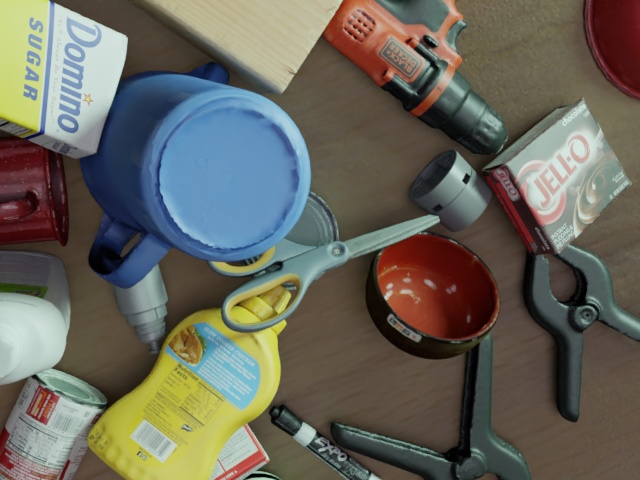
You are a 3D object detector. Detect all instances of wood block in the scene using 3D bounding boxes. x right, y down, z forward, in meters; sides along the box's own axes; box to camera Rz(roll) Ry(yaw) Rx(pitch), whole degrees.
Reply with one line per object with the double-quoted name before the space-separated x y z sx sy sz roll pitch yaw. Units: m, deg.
"wood block" -0.096 -0.206 0.817 0.206 0.090 0.091 34 90 -14

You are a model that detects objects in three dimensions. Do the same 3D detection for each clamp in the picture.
"clamp" 0.242 0.065 0.945 0.120 0.039 0.171 -24 100 -9
"clamp" 0.115 0.197 0.936 0.164 0.036 0.210 -28 102 -7

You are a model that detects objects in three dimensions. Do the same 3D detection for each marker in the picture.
"marker" 0.005 0.181 0.920 0.121 0.020 0.020 39 88 -13

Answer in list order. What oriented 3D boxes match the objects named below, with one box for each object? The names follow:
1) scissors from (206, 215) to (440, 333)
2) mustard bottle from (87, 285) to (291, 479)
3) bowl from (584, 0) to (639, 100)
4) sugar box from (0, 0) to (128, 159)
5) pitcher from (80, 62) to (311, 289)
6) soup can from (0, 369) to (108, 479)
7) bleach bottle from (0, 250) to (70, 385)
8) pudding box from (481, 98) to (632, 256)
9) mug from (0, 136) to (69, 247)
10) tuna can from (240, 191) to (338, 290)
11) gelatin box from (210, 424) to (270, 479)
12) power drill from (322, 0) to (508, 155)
"scissors" -0.006 0.001 0.856 0.201 0.016 0.096 -34 73 -24
"mustard bottle" -0.088 0.112 0.841 0.096 0.058 0.191 36 79 13
"bowl" 0.314 -0.198 0.921 0.162 0.055 0.162 -1 96 -12
"sugar box" -0.225 -0.129 0.726 0.176 0.048 0.093 20 78 -29
"pitcher" -0.097 -0.045 0.756 0.144 0.243 0.149 -13 102 -16
"soup can" -0.219 0.161 0.846 0.068 0.068 0.102 26 90 -14
"bleach bottle" -0.226 0.054 0.738 0.102 0.251 0.068 -1 97 -12
"pudding box" 0.201 -0.053 0.905 0.113 0.039 0.090 -39 104 -29
"mug" -0.237 -0.033 0.798 0.081 0.117 0.093 -6 109 -6
"tuna can" -0.030 -0.003 0.883 0.086 0.034 0.086 -1 97 -11
"gelatin box" -0.095 0.163 0.874 0.073 0.030 0.089 -32 71 -6
"power drill" 0.121 -0.187 0.880 0.184 0.057 0.187 36 88 -13
